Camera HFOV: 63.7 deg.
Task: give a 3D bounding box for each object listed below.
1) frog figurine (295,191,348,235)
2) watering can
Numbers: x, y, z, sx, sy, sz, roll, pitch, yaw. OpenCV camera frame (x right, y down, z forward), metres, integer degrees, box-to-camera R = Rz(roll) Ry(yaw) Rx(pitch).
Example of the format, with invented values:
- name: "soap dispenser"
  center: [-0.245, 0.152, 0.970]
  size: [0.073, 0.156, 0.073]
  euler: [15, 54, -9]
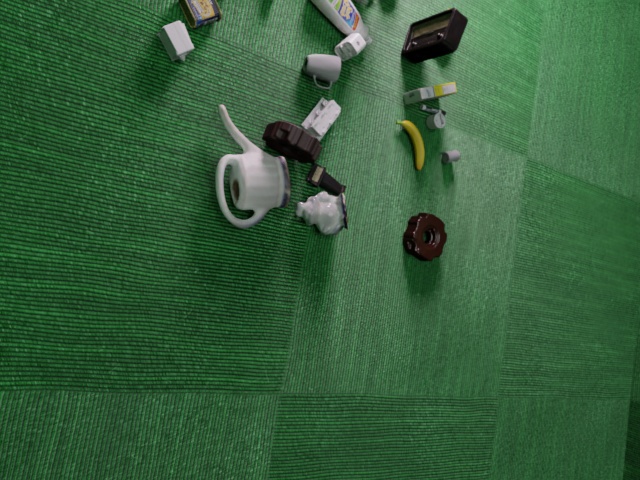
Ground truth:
- name: "frog figurine"
  center: [0.005, -0.081, 1.612]
  size: [0.159, 0.124, 0.136]
  euler: [-6, 104, 5]
- name: "watering can"
  center: [-0.192, -0.208, 1.473]
  size: [0.225, 0.104, 0.348]
  euler: [-3, 91, -32]
